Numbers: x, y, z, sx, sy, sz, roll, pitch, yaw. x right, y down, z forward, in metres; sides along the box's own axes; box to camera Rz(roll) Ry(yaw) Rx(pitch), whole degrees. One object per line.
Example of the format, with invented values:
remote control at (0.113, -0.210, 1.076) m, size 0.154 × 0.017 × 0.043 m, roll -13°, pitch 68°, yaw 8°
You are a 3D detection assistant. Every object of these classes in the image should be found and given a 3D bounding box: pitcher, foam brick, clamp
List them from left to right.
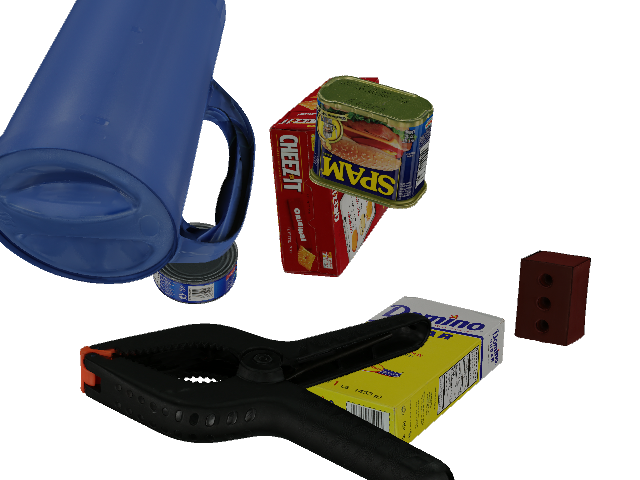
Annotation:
pitcher at (-0.131, -0.095, 0.757) m, size 0.145 × 0.242 × 0.149 m, roll -10°, pitch -43°, yaw 23°
clamp at (-0.027, 0.077, 0.603) m, size 0.210 × 0.036 × 0.164 m, roll 8°, pitch 25°, yaw 5°
foam brick at (0.217, 0.053, 0.996) m, size 0.053 × 0.078 × 0.051 m, roll 9°, pitch 15°, yaw 31°

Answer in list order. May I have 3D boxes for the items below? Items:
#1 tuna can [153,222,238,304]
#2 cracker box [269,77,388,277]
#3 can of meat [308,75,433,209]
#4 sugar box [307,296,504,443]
tuna can at (-0.126, 0.023, 1.067) m, size 0.086 × 0.034 × 0.086 m, roll 3°, pitch 44°, yaw -3°
cracker box at (0.013, -0.077, 1.179) m, size 0.072 × 0.164 × 0.213 m, roll 2°, pitch 22°, yaw 18°
can of meat at (0.043, -0.085, 0.909) m, size 0.102 × 0.084 × 0.057 m, roll 19°, pitch 38°, yaw 20°
sugar box at (0.059, 0.095, 0.796) m, size 0.093 × 0.048 × 0.175 m, roll 12°, pitch 26°, yaw 31°
